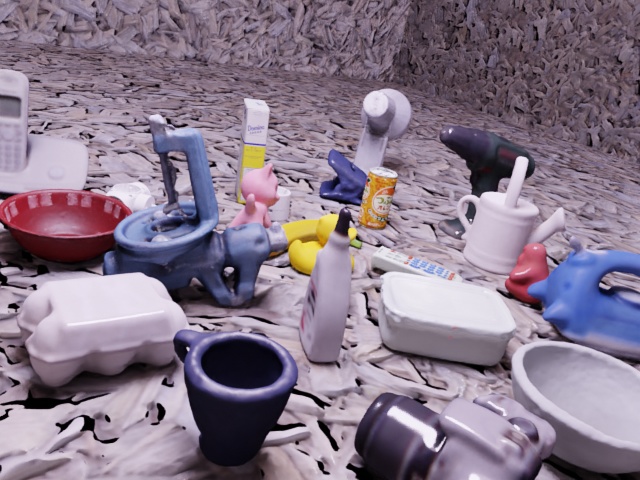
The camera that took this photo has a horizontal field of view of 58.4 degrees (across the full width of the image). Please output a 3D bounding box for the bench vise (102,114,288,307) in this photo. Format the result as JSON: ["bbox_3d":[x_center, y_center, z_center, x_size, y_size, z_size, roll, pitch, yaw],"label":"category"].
[{"bbox_3d":[-0.144,-0.035,0.683,0.208,0.220,0.121,-4,27,-33],"label":"bench vise"}]

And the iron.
[{"bbox_3d":[0.439,0.082,0.803,0.258,0.141,0.118,11,22,-2],"label":"iron"}]

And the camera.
[{"bbox_3d":[0.110,0.171,0.477,0.136,0.101,0.144,25,26,29],"label":"camera"}]

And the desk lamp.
[{"bbox_3d":[0.128,-0.238,1.313,0.117,0.213,0.204,18,23,14],"label":"desk lamp"}]

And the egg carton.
[{"bbox_3d":[-0.211,0.084,0.564,0.151,0.069,0.107,-6,28,-36],"label":"egg carton"}]

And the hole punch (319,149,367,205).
[{"bbox_3d":[0.056,-0.133,1.188,0.101,0.091,0.108,11,22,-2],"label":"hole punch"}]

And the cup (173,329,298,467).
[{"bbox_3d":[-0.081,0.133,0.479,0.117,0.095,0.092,23,25,24],"label":"cup"}]

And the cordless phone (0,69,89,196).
[{"bbox_3d":[-0.433,-0.159,0.878,0.148,0.185,0.094,2,24,-23],"label":"cordless phone"}]

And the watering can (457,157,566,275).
[{"bbox_3d":[0.328,-0.046,0.982,0.173,0.194,0.101,10,22,-4],"label":"watering can"}]

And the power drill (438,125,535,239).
[{"bbox_3d":[0.301,-0.108,1.098,0.230,0.208,0.075,-1,25,-28],"label":"power drill"}]

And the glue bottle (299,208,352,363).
[{"bbox_3d":[0.011,0.045,0.632,0.037,0.173,0.078,4,24,-19],"label":"glue bottle"}]

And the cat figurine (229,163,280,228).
[{"bbox_3d":[-0.101,-0.065,0.911,0.067,0.118,0.128,13,22,2],"label":"cat figurine"}]

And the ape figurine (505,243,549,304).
[{"bbox_3d":[0.327,0.047,0.894,0.078,0.092,0.076,-2,26,-31],"label":"ape figurine"}]

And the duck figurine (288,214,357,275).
[{"bbox_3d":[0.008,0.003,0.845,0.105,0.086,0.077,2,24,-22],"label":"duck figurine"}]

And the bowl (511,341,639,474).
[{"bbox_3d":[0.266,0.177,0.576,0.167,0.075,0.167,10,22,-4],"label":"bowl"}]
